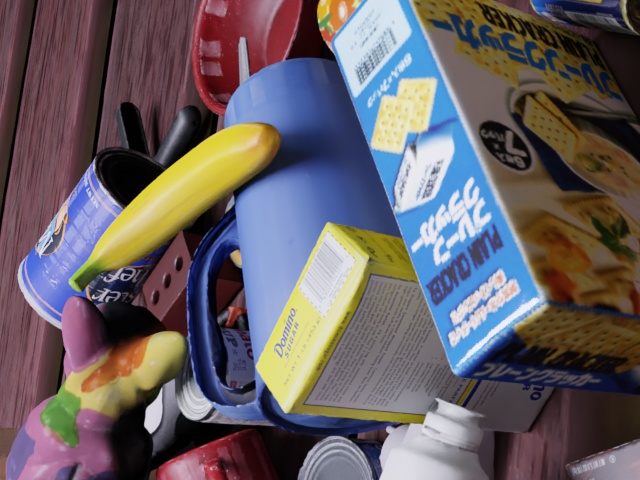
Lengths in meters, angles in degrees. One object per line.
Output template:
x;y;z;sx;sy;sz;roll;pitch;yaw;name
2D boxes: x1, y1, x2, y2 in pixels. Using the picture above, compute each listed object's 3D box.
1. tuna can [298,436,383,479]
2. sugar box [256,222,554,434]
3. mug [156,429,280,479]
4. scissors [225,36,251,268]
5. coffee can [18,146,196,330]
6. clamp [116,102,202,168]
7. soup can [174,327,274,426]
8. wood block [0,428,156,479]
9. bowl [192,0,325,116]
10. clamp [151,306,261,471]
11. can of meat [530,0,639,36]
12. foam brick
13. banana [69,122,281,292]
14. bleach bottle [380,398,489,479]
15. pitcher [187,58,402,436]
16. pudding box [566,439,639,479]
0.021;0.175;0.714;0.086;0.033;0.086;-19;66;50;tuna can
0.062;0.052;0.574;0.048;0.175;0.093;48;118;45;sugar box
-0.066;0.184;0.750;0.117;0.093;0.081;98;150;-77;mug
-0.062;-0.056;0.851;0.096;0.016;0.202;6;106;64;scissors
-0.189;0.002;0.946;0.140;0.102;0.103;-49;45;26;coffee can
-0.156;-0.052;1.009;0.120;0.039;0.171;-3;86;52;clamp
-0.045;0.100;0.765;0.069;0.102;0.068;-19;66;50;soup can
-0.241;0.215;0.909;0.091;0.205;0.090;15;93;53;wood block
-0.041;-0.175;0.873;0.162;0.055;0.162;-18;66;50;bowl
-0.087;0.158;0.842;0.165;0.036;0.210;27;93;26;clamp
0.169;-0.164;0.590;0.084;0.057;0.102;28;103;55;can of meat
-0.109;0.038;0.910;0.078;0.051;0.053;-52;43;31;foam brick
-0.087;-0.027;0.697;0.198;0.037;0.069;-36;25;32;banana
0.029;0.204;0.551;0.103;0.068;0.251;-178;108;-75;bleach bottle
-0.005;0.001;0.712;0.145;0.149;0.243;-56;38;44;pitcher
0.181;0.136;0.508;0.114;0.039;0.090;-35;54;43;pudding box
